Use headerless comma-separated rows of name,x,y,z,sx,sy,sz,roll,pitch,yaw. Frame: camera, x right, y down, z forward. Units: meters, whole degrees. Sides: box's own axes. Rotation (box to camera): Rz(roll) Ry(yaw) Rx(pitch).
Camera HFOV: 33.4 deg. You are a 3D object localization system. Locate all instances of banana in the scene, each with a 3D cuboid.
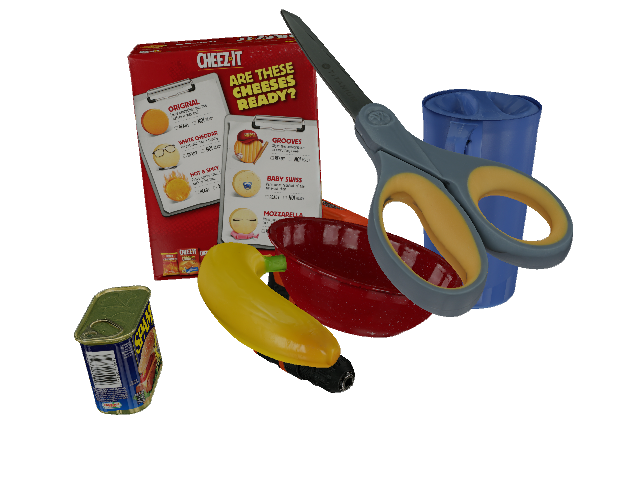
banana,-0.040,0.032,0.666,0.069,0.037,0.198,-3,17,-10

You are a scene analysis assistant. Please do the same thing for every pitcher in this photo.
pitcher,0.175,-0.045,1.228,0.149,0.243,0.145,-9,24,-21

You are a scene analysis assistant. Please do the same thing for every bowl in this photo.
bowl,0.030,0.034,0.859,0.162,0.055,0.162,13,16,-4

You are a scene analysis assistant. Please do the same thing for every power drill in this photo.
power drill,-0.012,0.052,1.153,0.185,0.188,0.057,26,11,38

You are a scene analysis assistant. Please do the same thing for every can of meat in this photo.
can of meat,-0.187,0.103,1.006,0.057,0.084,0.102,-5,25,6

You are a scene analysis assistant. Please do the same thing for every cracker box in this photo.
cracker box,-0.081,-0.077,0.984,0.164,0.214,0.072,-4,20,-2

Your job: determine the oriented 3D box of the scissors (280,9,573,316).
scissors,0.046,-0.047,0.483,0.096,0.202,0.016,-4,-43,-13
